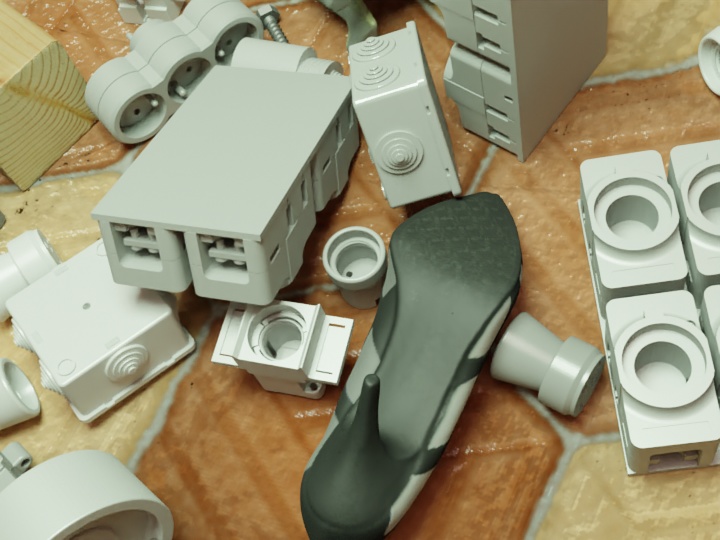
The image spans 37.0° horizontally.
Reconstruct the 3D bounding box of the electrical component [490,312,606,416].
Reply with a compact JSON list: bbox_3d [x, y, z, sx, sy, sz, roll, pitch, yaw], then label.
[{"bbox_3d":[0.112,0.056,0.639,0.055,0.045,0.045,27,71,23],"label":"electrical component"}]

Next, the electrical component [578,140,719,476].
[{"bbox_3d":[0.196,0.017,0.633,0.105,0.060,0.186,-8,62,7],"label":"electrical component"}]

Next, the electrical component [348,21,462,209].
[{"bbox_3d":[0.028,-0.100,0.700,0.048,0.099,0.099,-16,36,9],"label":"electrical component"}]

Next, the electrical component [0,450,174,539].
[{"bbox_3d":[-0.169,0.152,0.614,0.108,0.108,0.060,-42,57,-11],"label":"electrical component"}]

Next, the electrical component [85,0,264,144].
[{"bbox_3d":[-0.147,-0.162,0.801,0.138,0.052,0.073,-39,62,-10],"label":"electrical component"}]

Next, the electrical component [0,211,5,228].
[{"bbox_3d":[-0.331,0.006,0.722,0.060,0.105,0.186,24,70,21],"label":"electrical component"}]

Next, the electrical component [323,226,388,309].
[{"bbox_3d":[0.000,0.000,0.691,0.040,0.046,0.040,-5,62,9],"label":"electrical component"}]

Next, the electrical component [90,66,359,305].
[{"bbox_3d":[-0.077,-0.058,0.693,0.105,0.060,0.186,8,39,16],"label":"electrical component"}]

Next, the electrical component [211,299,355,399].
[{"bbox_3d":[-0.045,0.050,0.664,0.081,0.063,0.042,9,65,16],"label":"electrical component"}]

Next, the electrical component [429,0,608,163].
[{"bbox_3d":[0.103,-0.169,0.677,0.060,0.186,0.105,31,73,24],"label":"electrical component"}]

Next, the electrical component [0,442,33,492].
[{"bbox_3d":[-0.220,0.146,0.661,0.055,0.048,0.066,34,74,33],"label":"electrical component"}]

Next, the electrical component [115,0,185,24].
[{"bbox_3d":[-0.168,-0.223,0.836,0.066,0.055,0.048,8,65,16],"label":"electrical component"}]

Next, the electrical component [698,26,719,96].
[{"bbox_3d":[0.260,-0.143,0.713,0.055,0.048,0.066,-20,61,-8],"label":"electrical component"}]

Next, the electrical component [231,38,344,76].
[{"bbox_3d":[-0.047,-0.140,0.775,0.081,0.043,0.043,12,66,18],"label":"electrical component"}]

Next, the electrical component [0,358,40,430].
[{"bbox_3d":[-0.248,0.092,0.698,0.065,0.044,0.044,-32,61,0],"label":"electrical component"}]

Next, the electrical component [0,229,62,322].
[{"bbox_3d":[-0.235,0.003,0.738,0.055,0.045,0.045,-32,61,-7],"label":"electrical component"}]

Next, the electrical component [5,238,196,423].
[{"bbox_3d":[-0.170,0.035,0.701,0.100,0.048,0.099,-35,58,-14],"label":"electrical component"}]
